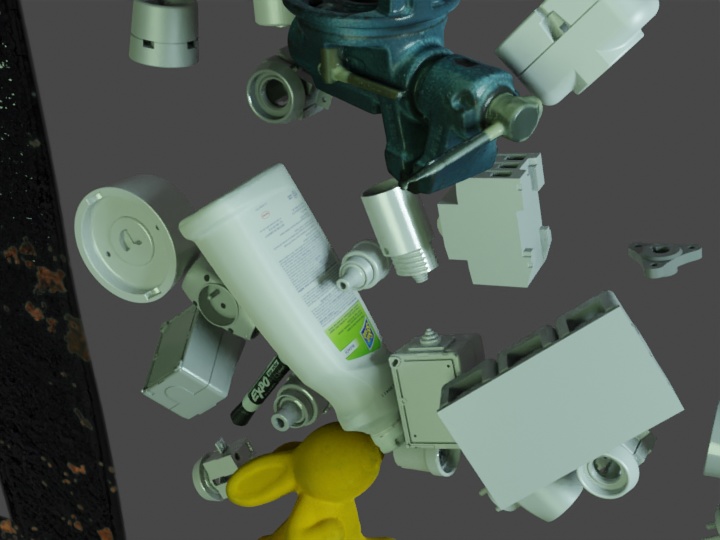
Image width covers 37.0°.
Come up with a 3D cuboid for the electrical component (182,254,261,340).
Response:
[{"bbox_3d":[-0.106,0.009,0.931,0.077,0.044,0.079,36,126,9],"label":"electrical component"}]

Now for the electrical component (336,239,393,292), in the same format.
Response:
[{"bbox_3d":[0.000,0.000,0.857,0.035,0.061,0.035,12,119,23],"label":"electrical component"}]

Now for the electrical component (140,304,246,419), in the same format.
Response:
[{"bbox_3d":[-0.145,0.077,0.967,0.061,0.096,0.062,36,132,-27],"label":"electrical component"}]

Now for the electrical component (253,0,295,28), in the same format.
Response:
[{"bbox_3d":[-0.061,-0.216,0.795,0.040,0.040,0.078,8,117,26],"label":"electrical component"}]

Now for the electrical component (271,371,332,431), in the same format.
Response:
[{"bbox_3d":[-0.055,0.119,0.948,0.048,0.062,0.048,13,119,24],"label":"electrical component"}]

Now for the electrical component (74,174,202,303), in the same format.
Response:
[{"bbox_3d":[-0.189,-0.032,0.947,0.108,0.060,0.108,13,119,24],"label":"electrical component"}]

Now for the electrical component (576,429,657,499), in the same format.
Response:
[{"bbox_3d":[0.194,0.142,0.825,0.048,0.055,0.066,42,127,4],"label":"electrical component"}]

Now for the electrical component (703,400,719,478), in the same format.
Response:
[{"bbox_3d":[0.276,0.126,0.772,0.047,0.055,0.055,12,119,20],"label":"electrical component"}]

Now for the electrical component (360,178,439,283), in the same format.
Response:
[{"bbox_3d":[0.035,-0.028,0.835,0.043,0.043,0.081,-12,108,33],"label":"electrical component"}]

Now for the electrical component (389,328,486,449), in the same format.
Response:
[{"bbox_3d":[0.068,0.090,0.870,0.062,0.061,0.096,-5,103,30],"label":"electrical component"}]

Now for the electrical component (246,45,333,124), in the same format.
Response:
[{"bbox_3d":[-0.055,-0.140,0.821,0.066,0.055,0.048,30,125,13],"label":"electrical component"}]

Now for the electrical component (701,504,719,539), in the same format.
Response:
[{"bbox_3d":[0.287,0.186,0.788,0.077,0.066,0.047,-26,99,36],"label":"electrical component"}]

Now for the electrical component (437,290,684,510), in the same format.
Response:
[{"bbox_3d":[0.144,0.093,0.788,0.150,0.061,0.089,-32,97,12],"label":"electrical component"}]

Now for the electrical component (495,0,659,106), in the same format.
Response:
[{"bbox_3d":[0.144,-0.155,0.703,0.059,0.054,0.095,48,127,0],"label":"electrical component"}]

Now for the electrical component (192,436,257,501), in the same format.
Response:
[{"bbox_3d":[-0.128,0.195,1.038,0.055,0.048,0.066,-23,101,28],"label":"electrical component"}]

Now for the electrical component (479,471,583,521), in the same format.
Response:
[{"bbox_3d":[0.129,0.172,0.883,0.077,0.043,0.079,44,127,3],"label":"electrical component"}]

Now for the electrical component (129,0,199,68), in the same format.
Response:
[{"bbox_3d":[-0.155,-0.191,0.853,0.055,0.055,0.047,18,118,21],"label":"electrical component"}]

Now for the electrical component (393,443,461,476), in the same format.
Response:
[{"bbox_3d":[0.057,0.154,0.918,0.046,0.040,0.040,-1,114,36],"label":"electrical component"}]
